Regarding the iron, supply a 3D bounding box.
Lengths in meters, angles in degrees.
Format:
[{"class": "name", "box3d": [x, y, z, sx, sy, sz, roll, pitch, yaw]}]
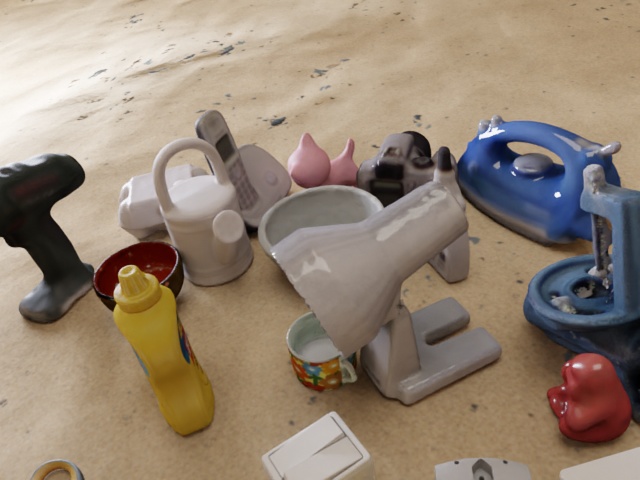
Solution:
[{"class": "iron", "box3d": [0.277, -0.101, 0.765, 0.119, 0.142, 0.257, -33, 44, -26]}]

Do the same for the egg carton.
[{"class": "egg carton", "box3d": [-0.236, -0.060, 0.885, 0.150, 0.069, 0.107, -15, 38, -6]}]

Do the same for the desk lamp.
[{"class": "desk lamp", "box3d": [0.068, 0.055, 0.558, 0.203, 0.214, 0.117, -22, 40, -15]}]

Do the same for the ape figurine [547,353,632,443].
[{"class": "ape figurine", "box3d": [0.242, 0.136, 0.516, 0.075, 0.092, 0.078, 21, 48, 33]}]

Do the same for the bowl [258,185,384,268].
[{"class": "bowl", "box3d": [0.007, 0.003, 0.749, 0.167, 0.075, 0.167, -6, 38, 5]}]

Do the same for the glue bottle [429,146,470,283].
[{"class": "glue bottle", "box3d": [0.150, -0.034, 0.684, 0.037, 0.173, 0.078, -19, 39, -11]}]

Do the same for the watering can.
[{"class": "watering can", "box3d": [-0.149, -0.041, 0.741, 0.172, 0.194, 0.101, 17, 46, 30]}]

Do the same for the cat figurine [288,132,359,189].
[{"class": "cat figurine", "box3d": [0.005, -0.108, 0.853, 0.128, 0.118, 0.067, -28, 41, -21]}]

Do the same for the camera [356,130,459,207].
[{"class": "camera", "box3d": [0.137, -0.111, 0.842, 0.142, 0.101, 0.137, 6, 41, 20]}]

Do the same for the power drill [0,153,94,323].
[{"class": "power drill", "box3d": [-0.378, 0.000, 0.729, 0.075, 0.209, 0.230, 9, 42, 23]}]

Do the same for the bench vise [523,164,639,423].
[{"class": "bench vise", "box3d": [0.287, 0.045, 0.516, 0.206, 0.220, 0.122, 24, 49, 35]}]

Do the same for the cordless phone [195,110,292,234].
[{"class": "cordless phone", "box3d": [-0.115, -0.117, 0.837, 0.094, 0.185, 0.148, 6, 41, 20]}]
